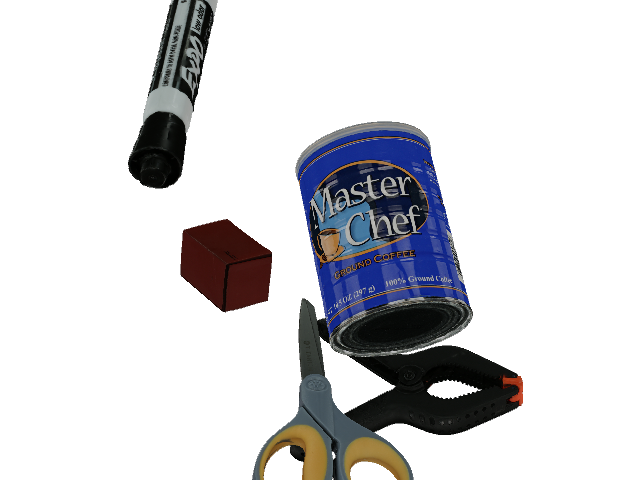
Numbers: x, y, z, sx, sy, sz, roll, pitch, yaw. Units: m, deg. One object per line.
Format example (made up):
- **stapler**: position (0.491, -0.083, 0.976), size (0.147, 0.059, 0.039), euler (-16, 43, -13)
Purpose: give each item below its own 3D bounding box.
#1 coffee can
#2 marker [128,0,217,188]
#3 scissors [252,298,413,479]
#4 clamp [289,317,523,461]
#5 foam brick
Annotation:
- **coffee can**: position (0.044, 0.000, 0.769), size (0.102, 0.140, 0.103), euler (-9, -24, -4)
- **marker**: position (-0.055, -0.062, 0.406), size (0.020, 0.020, 0.121), euler (0, 43, 3)
- **scissors**: position (0.015, 0.098, 0.629), size (0.096, 0.016, 0.201), euler (12, 32, 6)
- **clamp**: position (0.076, 0.142, 0.972), size (0.210, 0.036, 0.164), euler (5, 44, 16)
- **foam brick**: position (-0.089, 0.022, 0.994), size (0.052, 0.051, 0.078), euler (-14, 34, -34)
